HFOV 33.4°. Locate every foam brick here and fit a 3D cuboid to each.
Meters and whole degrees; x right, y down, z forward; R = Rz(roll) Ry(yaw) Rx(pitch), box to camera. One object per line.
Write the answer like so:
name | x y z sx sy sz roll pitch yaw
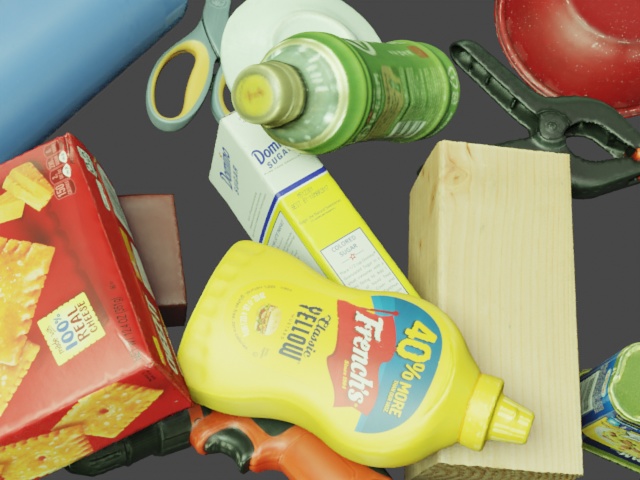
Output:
foam brick | -0.116 0.015 0.687 0.051 0.053 0.078 -6 72 -11

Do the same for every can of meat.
can of meat | 0.217 0.112 0.682 0.102 0.084 0.057 23 68 1

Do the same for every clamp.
clamp | 0.159 -0.084 0.773 0.171 0.039 0.120 8 74 -3

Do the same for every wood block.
wood block | 0.107 0.052 0.686 0.090 0.090 0.206 5 68 -7

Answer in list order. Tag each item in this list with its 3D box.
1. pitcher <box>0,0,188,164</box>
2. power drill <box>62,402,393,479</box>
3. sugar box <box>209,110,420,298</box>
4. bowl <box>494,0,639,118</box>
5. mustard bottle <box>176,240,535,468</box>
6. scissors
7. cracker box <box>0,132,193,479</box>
pitcher | -0.212 -0.127 0.695 0.149 0.145 0.242 48 66 -3
power drill | -0.035 0.131 0.605 0.184 0.057 0.188 -21 47 -28
sugar box | -0.004 0.001 0.687 0.048 0.093 0.176 -28 76 -20
bowl | 0.217 -0.175 0.807 0.162 0.055 0.162 3 69 -8
mustard bottle | 0.023 0.071 0.587 0.192 0.058 0.096 18 64 14
scissors | -0.060 -0.158 0.780 0.096 0.016 0.201 24 68 -1
cracker box | -0.197 0.057 0.577 0.213 0.072 0.164 -25 58 -1
